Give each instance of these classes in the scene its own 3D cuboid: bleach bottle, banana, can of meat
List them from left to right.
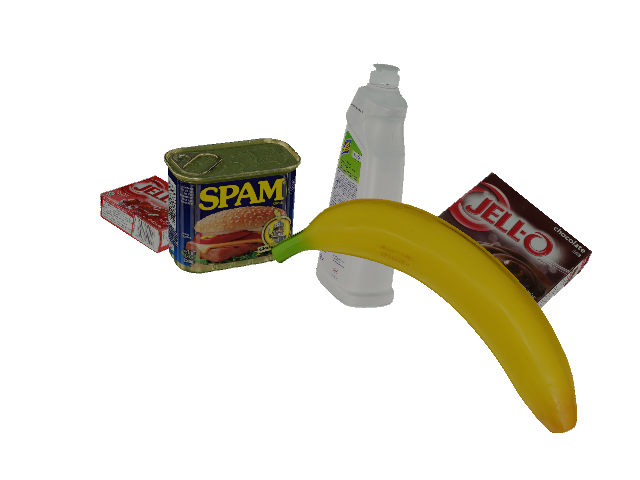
[{"bbox_3d":[-0.069,-0.027,0.832,0.102,0.084,0.057,-9,31,-22],"label":"can of meat"},{"bbox_3d":[0.054,-0.061,1.146,0.068,0.251,0.103,-1,22,-27],"label":"bleach bottle"},{"bbox_3d":[0.071,0.029,0.605,0.198,0.070,0.037,32,16,9],"label":"banana"}]

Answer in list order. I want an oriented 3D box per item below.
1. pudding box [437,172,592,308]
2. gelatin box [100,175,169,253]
[{"bbox_3d":[0.154,0.007,0.893,0.089,0.113,0.039,-38,-20,-27],"label":"pudding box"},{"bbox_3d":[-0.162,-0.028,1.053,0.089,0.030,0.073,30,35,31],"label":"gelatin box"}]
